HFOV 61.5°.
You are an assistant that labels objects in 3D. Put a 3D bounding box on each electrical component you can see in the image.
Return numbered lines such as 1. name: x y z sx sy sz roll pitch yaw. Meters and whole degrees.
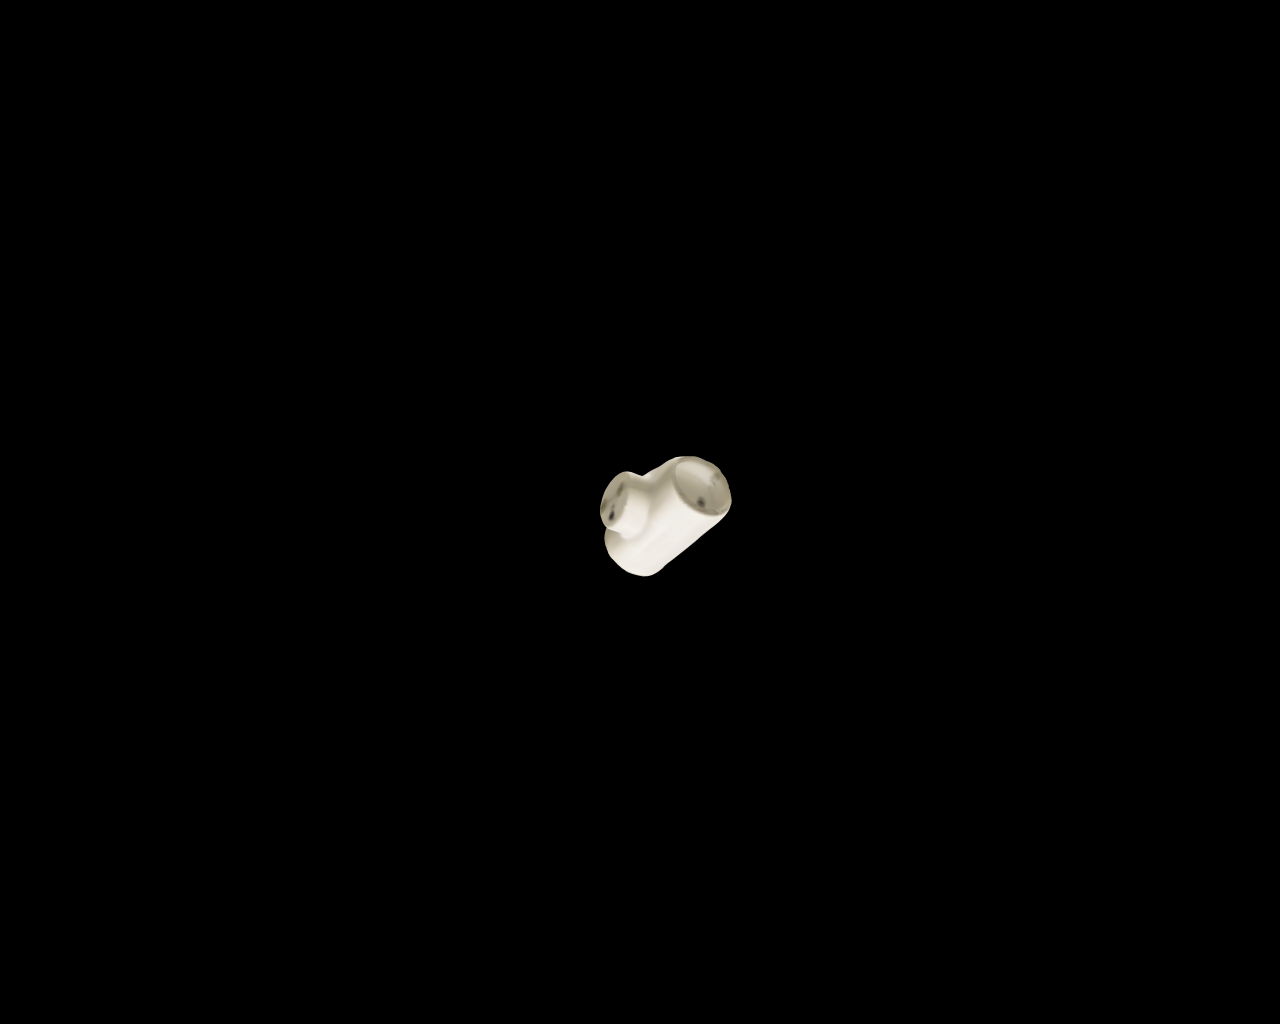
1. electrical component: 0.001 -0.003 0.650 0.079 0.043 0.077 20 -40 -25
